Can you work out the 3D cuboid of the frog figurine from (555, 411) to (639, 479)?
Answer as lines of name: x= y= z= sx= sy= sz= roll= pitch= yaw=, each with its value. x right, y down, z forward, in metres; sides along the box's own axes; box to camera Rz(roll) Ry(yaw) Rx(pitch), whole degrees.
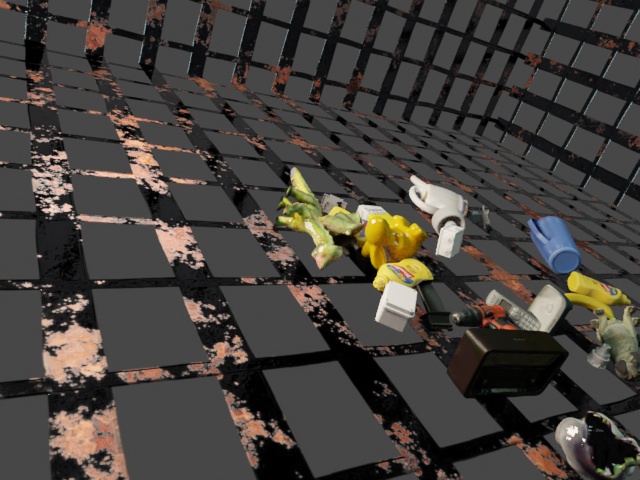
frog figurine: x=0.506 y=0.380 z=0.955 sx=0.138 sy=0.124 sz=0.157 roll=17 pitch=-13 yaw=14

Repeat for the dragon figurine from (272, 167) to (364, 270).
dragon figurine: x=0.004 y=-0.073 z=1.443 sx=0.242 sy=0.420 sz=0.119 roll=20 pitch=-53 yaw=-8

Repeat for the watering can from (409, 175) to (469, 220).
watering can: x=0.447 y=-0.163 z=1.970 sx=0.224 sy=0.354 sz=0.102 roll=19 pitch=-65 yaw=-2
